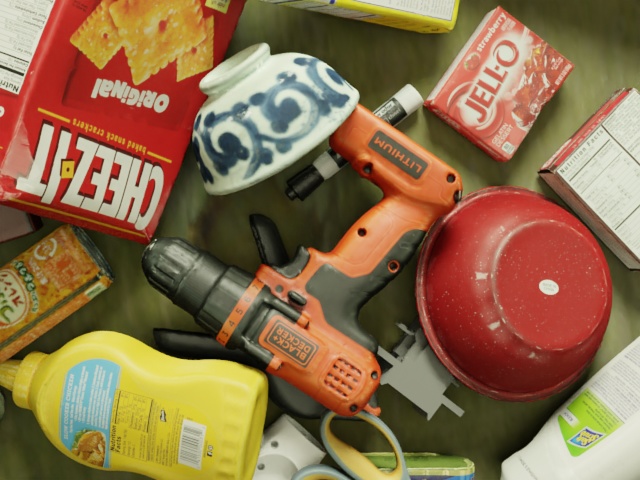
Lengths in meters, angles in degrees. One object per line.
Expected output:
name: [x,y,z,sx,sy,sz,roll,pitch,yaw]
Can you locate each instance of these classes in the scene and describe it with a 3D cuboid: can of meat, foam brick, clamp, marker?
can of meat: [0.064,0.204,0.788,0.102,0.057,0.084,1,92,-8]
foam brick: [-0.230,-0.034,0.732,0.051,0.053,0.078,-20,96,-6]
clamp: [-0.033,0.080,0.774,0.120,0.039,0.171,-41,94,-1]
marker: [0.024,-0.069,0.780,0.121,0.020,0.020,-39,98,-3]

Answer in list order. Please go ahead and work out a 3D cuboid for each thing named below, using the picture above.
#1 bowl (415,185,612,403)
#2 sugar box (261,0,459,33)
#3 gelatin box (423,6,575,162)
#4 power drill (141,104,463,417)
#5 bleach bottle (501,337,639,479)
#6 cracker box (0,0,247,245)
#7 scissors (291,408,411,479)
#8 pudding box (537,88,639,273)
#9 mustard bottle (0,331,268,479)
bowl: [0.152,0.035,0.765,0.162,0.055,0.162,3,80,-18]
sugar box: [0.020,-0.199,0.720,0.175,0.048,0.093,4,93,-34]
gelatin box: [0.131,-0.114,0.785,0.073,0.030,0.089,36,89,-8]
power drill: [-0.005,0.001,0.735,0.184,0.057,0.187,34,86,-1]
bleach bottle: [0.222,0.131,0.787,0.251,0.102,0.068,-36,109,0]
cracker box: [-0.137,-0.116,0.680,0.072,0.164,0.214,22,91,28]
scissors: [0.059,0.205,0.749,0.096,0.016,0.202,-41,92,-2]
pudding box: [0.234,-0.044,0.801,0.090,0.039,0.113,-45,97,-2]
mustard bottle: [-0.135,0.115,0.737,0.192,0.058,0.096,13,109,11]
